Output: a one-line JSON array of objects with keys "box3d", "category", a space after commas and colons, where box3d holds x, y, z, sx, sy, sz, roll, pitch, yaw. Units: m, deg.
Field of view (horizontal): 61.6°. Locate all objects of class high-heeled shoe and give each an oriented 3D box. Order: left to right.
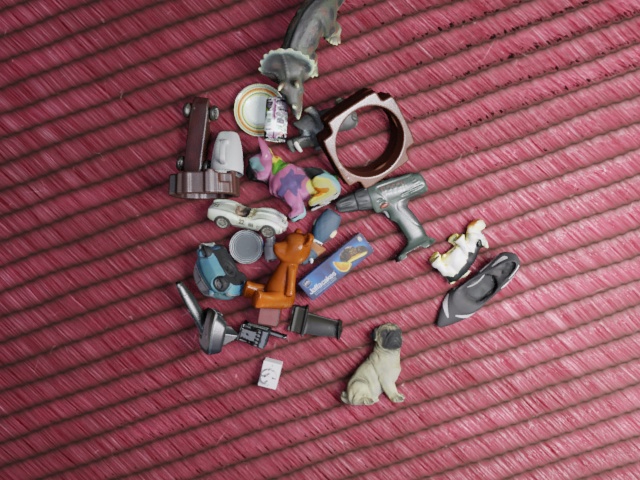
[{"box3d": [0.382, 0.128, 1.294, 0.086, 0.145, 0.248, 40, 91, 2], "category": "high-heeled shoe"}]

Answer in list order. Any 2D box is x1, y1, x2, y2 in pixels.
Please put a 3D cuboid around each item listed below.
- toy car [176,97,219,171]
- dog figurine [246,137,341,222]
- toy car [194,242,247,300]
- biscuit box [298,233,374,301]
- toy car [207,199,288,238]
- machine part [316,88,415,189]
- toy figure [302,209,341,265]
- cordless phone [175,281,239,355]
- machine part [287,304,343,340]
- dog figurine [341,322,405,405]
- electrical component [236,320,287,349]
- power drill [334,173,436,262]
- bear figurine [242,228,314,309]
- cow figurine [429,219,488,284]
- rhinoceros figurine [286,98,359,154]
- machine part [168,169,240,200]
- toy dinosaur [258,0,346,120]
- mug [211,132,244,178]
[{"box3d": [-0.306, -0.256, 1.356, 0.089, 0.053, 0.202, 8, 94, 15], "category": "toy car"}, {"box3d": [-0.074, -0.164, 1.324, 0.191, 0.108, 0.219, -30, 87, 5], "category": "dog figurine"}, {"box3d": [-0.263, 0.089, 1.340, 0.103, 0.109, 0.161, -38, 80, 20], "category": "toy car"}, {"box3d": [0.040, 0.066, 1.347, 0.203, 0.059, 0.063, -39, 90, 3], "category": "biscuit box"}, {"box3d": [-0.179, -0.056, 1.338, 0.202, 0.073, 0.056, 11, 123, 2], "category": "toy car"}, {"box3d": [0.107, -0.243, 1.289, 0.201, 0.087, 0.201, -34, 119, -1], "category": "machine part"}, {"box3d": [-0.002, -0.004, 1.348, 0.057, 0.064, 0.154, 27, 99, -37], "category": "toy figure"}, {"box3d": [-0.290, 0.180, 1.310, 0.089, 0.147, 0.184, -33, 102, -17], "category": "cordless phone"}, {"box3d": [-0.009, 0.212, 1.364, 0.139, 0.039, 0.084, 15, 87, 3], "category": "machine part"}, {"box3d": [0.129, 0.308, 1.341, 0.172, 0.121, 0.190, -7, 77, -1], "category": "dog figurine"}, {"box3d": [-0.146, 0.242, 1.352, 0.119, 0.075, 0.047, 18, 91, -1], "category": "electrical component"}, {"box3d": [0.177, -0.051, 1.337, 0.232, 0.086, 0.207, -26, 83, 3], "category": "power drill"}, {"box3d": [-0.095, 0.064, 1.288, 0.132, 0.120, 0.195, 10, 100, -28], "category": "bear figurine"}, {"box3d": [0.360, 0.029, 1.330, 0.167, 0.068, 0.098, -44, 95, 6], "category": "cow figurine"}, {"box3d": [0.001, -0.281, 1.340, 0.190, 0.073, 0.112, -24, 101, 1], "category": "rhinoceros figurine"}, {"box3d": [-0.279, -0.132, 1.302, 0.179, 0.179, 0.056, -2, 88, 2], "category": "machine part"}, {"box3d": [-0.021, -0.496, 1.272, 0.131, 0.192, 0.404, 26, 93, -1], "category": "toy dinosaur"}, {"box3d": [-0.233, -0.217, 1.332, 0.081, 0.109, 0.107, -2, 78, 8], "category": "mug"}]
